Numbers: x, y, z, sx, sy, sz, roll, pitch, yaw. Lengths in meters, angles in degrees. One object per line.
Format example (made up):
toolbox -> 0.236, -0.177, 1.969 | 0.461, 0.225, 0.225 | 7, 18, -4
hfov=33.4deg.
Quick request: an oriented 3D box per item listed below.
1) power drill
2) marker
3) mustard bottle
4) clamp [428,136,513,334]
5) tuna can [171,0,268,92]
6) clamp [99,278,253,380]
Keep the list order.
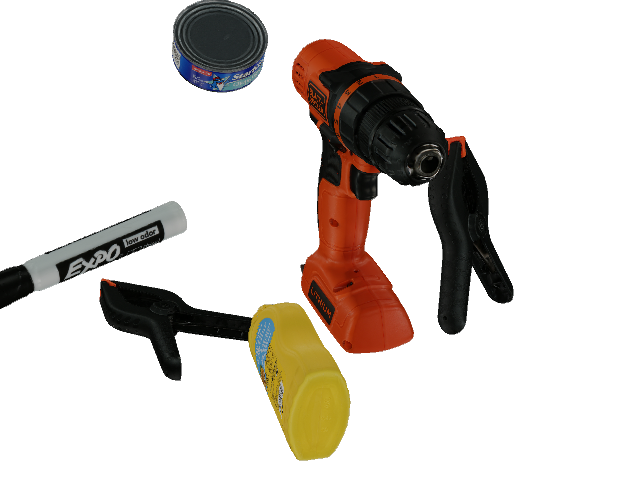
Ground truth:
power drill -> 0.030, -0.023, 0.700 | 0.057, 0.188, 0.184 | -8, 29, -16
marker -> -0.126, 0.008, 0.566 | 0.120, 0.020, 0.020 | -25, 13, -31
mustard bottle -> -0.028, 0.114, 1.004 | 0.058, 0.096, 0.192 | -5, 27, -17
clamp -> 0.124, -0.003, 0.944 | 0.039, 0.171, 0.120 | -10, 15, 31
tuna can -> -0.092, -0.177, 0.971 | 0.086, 0.086, 0.034 | 0, -31, -12
clamp -> -0.172, 0.090, 1.157 | 0.210, 0.036, 0.164 | 19, 21, 27
